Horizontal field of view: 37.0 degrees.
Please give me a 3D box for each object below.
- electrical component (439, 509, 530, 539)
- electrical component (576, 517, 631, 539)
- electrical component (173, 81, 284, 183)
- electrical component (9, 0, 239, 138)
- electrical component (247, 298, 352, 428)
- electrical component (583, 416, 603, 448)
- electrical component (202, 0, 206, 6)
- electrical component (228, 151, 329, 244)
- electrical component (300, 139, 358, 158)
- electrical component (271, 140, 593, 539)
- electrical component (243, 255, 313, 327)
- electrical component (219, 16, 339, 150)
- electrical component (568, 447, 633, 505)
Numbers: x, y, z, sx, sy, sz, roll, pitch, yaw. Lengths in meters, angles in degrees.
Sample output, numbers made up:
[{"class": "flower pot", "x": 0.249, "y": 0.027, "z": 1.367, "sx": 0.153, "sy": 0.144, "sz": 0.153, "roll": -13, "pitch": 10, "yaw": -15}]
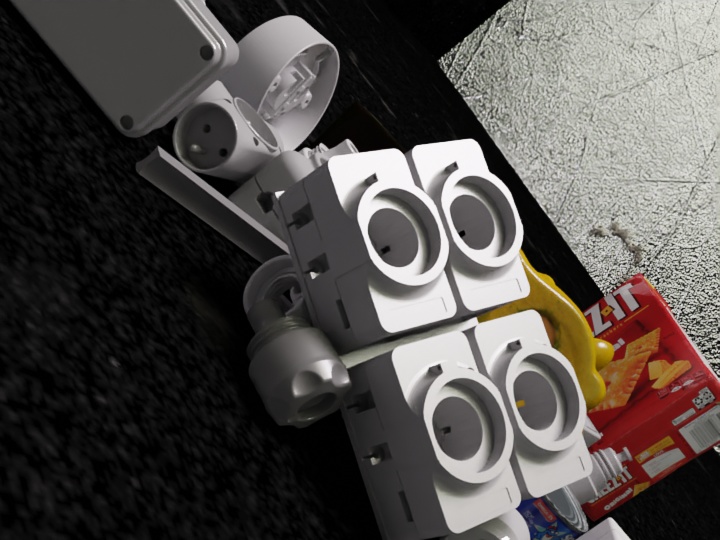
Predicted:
[{"class": "electrical component", "x": 0.065, "y": 0.150, "z": 0.572, "sx": 0.045, "sy": 0.045, "sz": 0.055, "roll": 54, "pitch": 14, "yaw": 8}, {"class": "electrical component", "x": 0.191, "y": 0.223, "z": 0.796, "sx": 0.083, "sy": 0.047, "sz": 0.075, "roll": 49, "pitch": 13, "yaw": -10}, {"class": "electrical component", "x": -0.092, "y": -0.094, "z": 0.687, "sx": 0.079, "sy": 0.044, "sz": 0.077, "roll": 55, "pitch": 13, "yaw": 11}, {"class": "electrical component", "x": -0.132, "y": -0.139, "z": 0.600, "sx": 0.113, "sy": 0.078, "sz": 0.057, "roll": 50, "pitch": 10, "yaw": -6}, {"class": "electrical component", "x": -0.035, "y": 0.042, "z": 0.523, "sx": 0.043, "sy": 0.043, "sz": 0.062, "roll": 31, "pitch": 23, "yaw": -57}, {"class": "electrical component", "x": 0.152, "y": 0.125, "z": 0.894, "sx": 0.096, "sy": 0.061, "sz": 0.061, "roll": 32, "pitch": 23, "yaw": -55}, {"class": "electrical component", "x": -0.146, "y": -0.171, "z": 0.671, "sx": 0.096, "sy": 0.061, "sz": 0.061, "roll": 41, "pitch": 17, "yaw": -38}, {"class": "electrical component", "x": -0.033, "y": -0.037, "z": 0.703, "sx": 0.053, "sy": 0.059, "sz": 0.095, "roll": 58, "pitch": 14, "yaw": 24}, {"class": "electrical component", "x": -0.030, "y": -0.073, "z": 0.801, "sx": 0.048, "sy": 0.062, "sz": 0.048, "roll": 52, "pitch": 15, "yaw": -19}, {"class": "electrical component", "x": 0.040, "y": 0.031, "z": 0.549, "sx": 0.105, "sy": 0.060, "sz": 0.186, "roll": -12, "pitch": 80, "yaw": -38}, {"class": "electrical component", "x": -0.031, "y": 0.023, "z": 0.582, "sx": 0.055, "sy": 0.048, "sz": 0.066, "roll": 49, "pitch": 11, "yaw": -47}, {"class": "electrical component", "x": -0.060, "y": -0.138, "z": 0.810, "sx": 0.064, "sy": 0.099, "sz": 0.099, "roll": 49, "pitch": 12, "yaw": 17}, {"class": "electrical component", "x": 0.182, "y": 0.165, "z": 0.868, "sx": 0.040, "sy": 0.078, "sz": 0.040, "roll": 63, "pitch": 4, "yaw": -8}]
